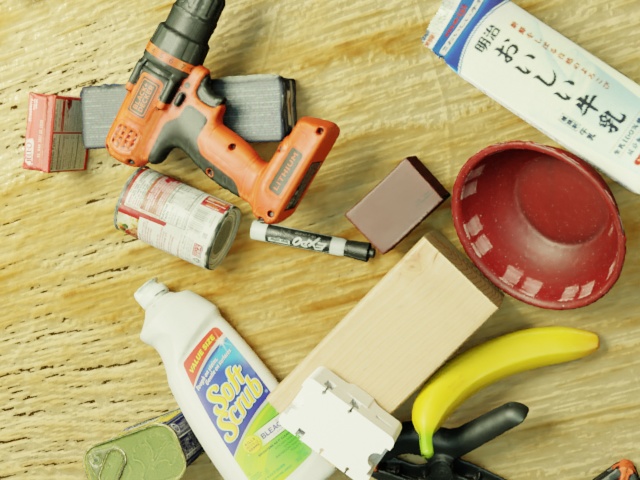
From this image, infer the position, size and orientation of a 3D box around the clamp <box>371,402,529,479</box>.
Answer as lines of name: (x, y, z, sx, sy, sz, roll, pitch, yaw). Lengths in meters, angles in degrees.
clamp: (0.123, 0.210, 0.983, 0.172, 0.039, 0.120, -11, 108, 26)

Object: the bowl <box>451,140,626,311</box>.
bowl: (0.196, -0.022, 0.917, 0.162, 0.055, 0.162, 23, 131, 29)

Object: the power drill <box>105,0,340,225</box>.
power drill: (-0.079, -0.115, 0.937, 0.188, 0.057, 0.184, 32, 106, 11)

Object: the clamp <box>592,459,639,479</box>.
clamp: (0.239, 0.298, 0.968, 0.165, 0.036, 0.210, 9, 98, 15)

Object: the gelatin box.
gelatin box: (-0.252, -0.103, 1.026, 0.030, 0.089, 0.073, 9, 97, 12)

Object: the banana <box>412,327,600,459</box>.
banana: (0.153, 0.121, 0.947, 0.197, 0.037, 0.070, -30, 58, -14)

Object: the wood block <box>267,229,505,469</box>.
wood block: (0.060, 0.096, 0.966, 0.091, 0.090, 0.206, 45, 103, 6)

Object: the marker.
marker: (-0.007, 0.001, 1.010, 0.121, 0.020, 0.020, 11, 98, 13)

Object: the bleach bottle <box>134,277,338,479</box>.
bleach bottle: (-0.096, 0.146, 1.015, 0.102, 0.068, 0.251, -37, 83, -17)

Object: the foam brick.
foam brick: (0.071, -0.032, 0.971, 0.078, 0.051, 0.053, -42, 86, 14)

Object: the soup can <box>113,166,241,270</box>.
soup can: (-0.135, -0.021, 1.015, 0.102, 0.068, 0.068, 24, 100, 10)

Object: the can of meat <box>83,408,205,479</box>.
can of meat: (-0.165, 0.205, 1.036, 0.102, 0.084, 0.057, -21, 90, 15)
